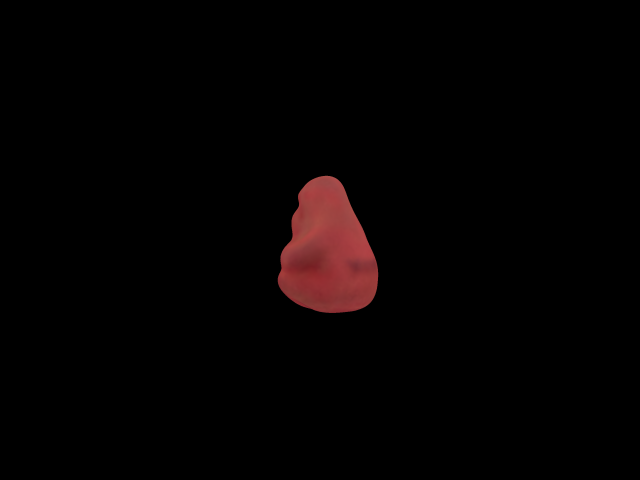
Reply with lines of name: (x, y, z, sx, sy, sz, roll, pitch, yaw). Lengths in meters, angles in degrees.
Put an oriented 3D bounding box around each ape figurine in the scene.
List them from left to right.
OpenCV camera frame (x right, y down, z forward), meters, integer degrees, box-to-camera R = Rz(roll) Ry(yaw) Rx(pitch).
ape figurine: (0.004, 0.001, 0.400, 0.078, 0.092, 0.075, -6, 9, -42)
